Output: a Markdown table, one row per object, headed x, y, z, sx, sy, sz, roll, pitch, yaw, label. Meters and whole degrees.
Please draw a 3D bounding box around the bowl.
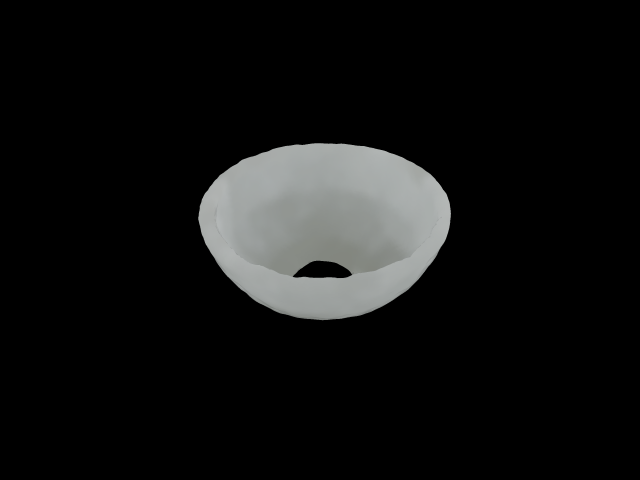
| x | y | z | sx | sy | sz | roll | pitch | yaw | label |
| --- | --- | --- | --- | --- | --- | --- | --- | --- | --- |
| 0.004 | 0.001 | 0.400 | 0.167 | 0.075 | 0.167 | 0 | 38 | 0 | bowl |
